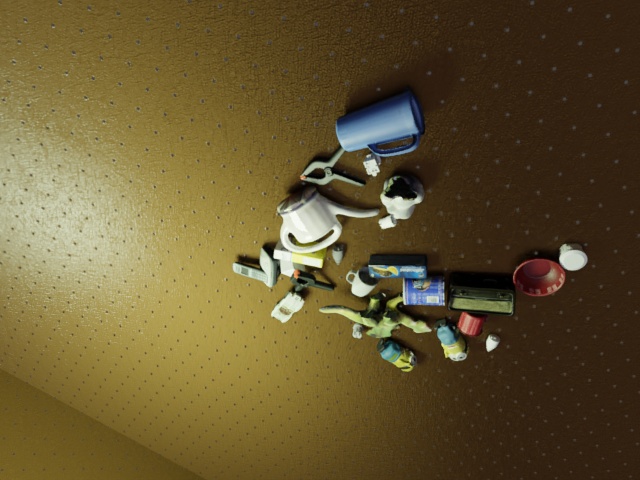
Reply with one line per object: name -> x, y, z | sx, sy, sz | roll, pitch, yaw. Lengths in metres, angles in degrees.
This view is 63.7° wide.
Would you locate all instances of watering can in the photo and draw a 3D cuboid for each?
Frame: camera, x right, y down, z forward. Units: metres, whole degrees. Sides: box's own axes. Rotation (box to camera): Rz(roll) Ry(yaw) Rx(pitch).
watering can -> 0.005, -0.087, 1.732 | 0.345, 0.106, 0.221 | -28, 113, 14

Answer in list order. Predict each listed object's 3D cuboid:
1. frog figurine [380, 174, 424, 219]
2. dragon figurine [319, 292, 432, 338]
frog figurine -> 0.266, -0.136, 1.643 | 0.137, 0.125, 0.157 | -15, 157, 14
dragon figurine -> 0.213, 0.311, 1.944 | 0.410, 0.125, 0.237 | -1, 137, 9
